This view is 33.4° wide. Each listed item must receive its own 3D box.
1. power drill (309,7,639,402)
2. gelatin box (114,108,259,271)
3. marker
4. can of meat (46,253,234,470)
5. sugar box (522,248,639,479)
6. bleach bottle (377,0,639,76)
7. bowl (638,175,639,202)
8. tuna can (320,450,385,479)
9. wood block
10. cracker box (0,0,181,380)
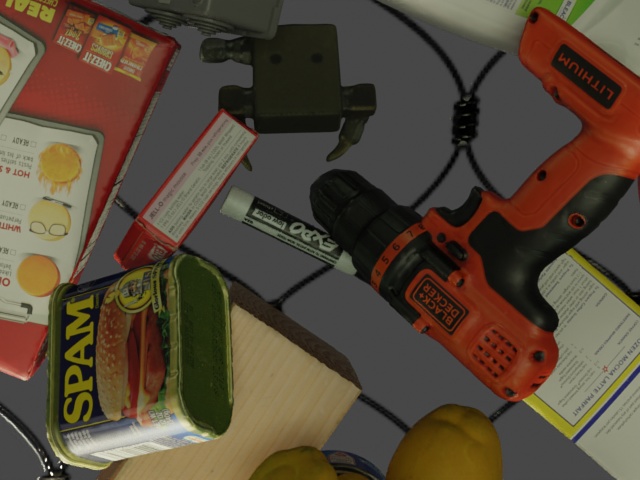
[{"bbox_3d":[0.097,-0.032,0.600,0.185,0.057,0.188,43,111,24],"label":"power drill"},{"bbox_3d":[-0.078,-0.024,0.612,0.030,0.073,0.089,36,64,-7],"label":"gelatin box"},{"bbox_3d":[-0.004,0.001,0.663,0.121,0.020,0.020,27,95,-6],"label":"marker"},{"bbox_3d":[-0.095,0.064,0.569,0.084,0.057,0.102,-16,64,24],"label":"can of meat"},{"bbox_3d":[0.165,0.072,0.669,0.176,0.048,0.093,41,94,-11],"label":"sugar box"},{"bbox_3d":[0.111,-0.151,0.629,0.250,0.068,0.102,27,94,-9],"label":"bleach bottle"},{"bbox_3d":[0.249,-0.050,0.636,0.162,0.055,0.162,-9,121,-16],"label":"bowl"},{"bbox_3d":[0.008,0.179,0.679,0.086,0.034,0.086,0,97,-3],"label":"tuna can"},{"bbox_3d":[-0.073,0.138,0.638,0.091,0.090,0.206,34,93,-7],"label":"wood block"},{"bbox_3d":[-0.197,-0.052,0.619,0.164,0.072,0.214,24,96,-5],"label":"cracker box"}]
